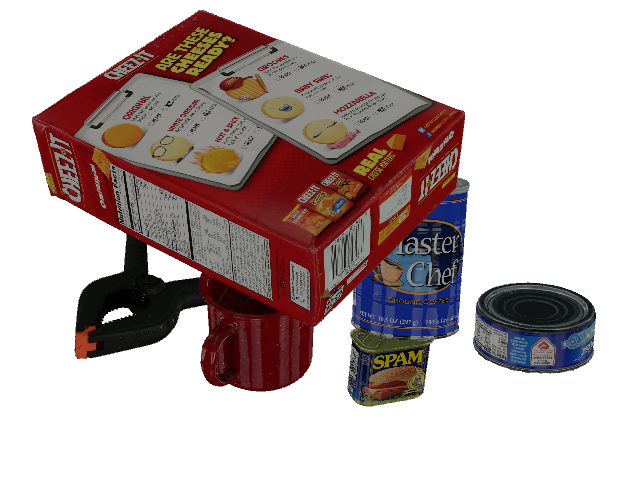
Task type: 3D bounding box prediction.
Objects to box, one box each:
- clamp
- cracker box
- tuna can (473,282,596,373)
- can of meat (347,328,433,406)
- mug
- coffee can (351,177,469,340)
[{"bbox_3d":[-0.171,0.046,1.023,0.165,0.036,0.209,26,36,25],"label":"clamp"},{"bbox_3d":[-0.043,-0.053,0.669,0.214,0.072,0.164,25,47,26],"label":"cracker box"},{"bbox_3d":[0.154,0.061,0.767,0.086,0.034,0.086,0,21,0],"label":"tuna can"},{"bbox_3d":[0.085,0.155,1.337,0.102,0.084,0.057,-6,27,-21],"label":"can of meat"},{"bbox_3d":[-0.052,0.069,0.825,0.093,0.081,0.117,18,39,24],"label":"mug"},{"bbox_3d":[0.082,0.012,0.994,0.103,0.140,0.103,2,12,-1],"label":"coffee can"}]
